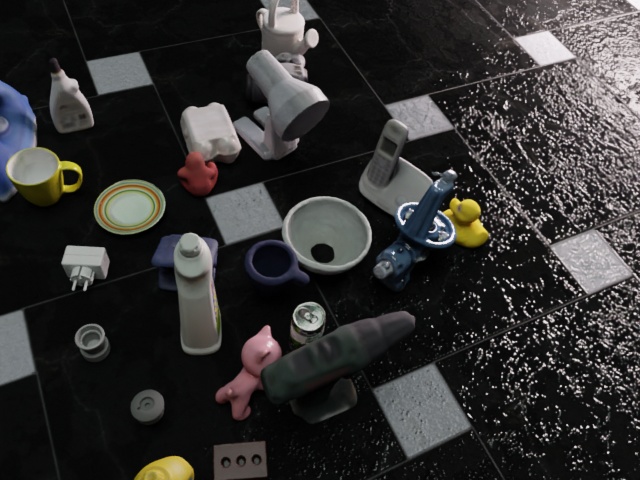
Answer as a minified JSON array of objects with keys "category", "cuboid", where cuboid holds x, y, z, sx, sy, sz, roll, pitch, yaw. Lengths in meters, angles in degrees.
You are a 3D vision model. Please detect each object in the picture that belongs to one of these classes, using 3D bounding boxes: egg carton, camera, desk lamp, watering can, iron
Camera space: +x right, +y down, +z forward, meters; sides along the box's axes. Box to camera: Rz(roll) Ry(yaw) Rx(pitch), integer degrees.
[{"category":"egg carton","cuboid":[-0.232,-0.222,1.201,0.107,0.069,0.150,-15,58,-17]},{"category":"camera","cuboid":[-0.100,-0.363,1.299,0.137,0.101,0.143,0,55,-8]},{"category":"desk lamp","cuboid":[-0.086,-0.262,1.160,0.118,0.213,0.203,-34,66,-27]},{"category":"watering can","cuboid":[-0.079,-0.498,1.339,0.172,0.194,0.101,19,55,6]},{"category":"iron","cuboid":[-0.622,-0.212,1.097,0.119,0.141,0.258,-10,57,-14]}]

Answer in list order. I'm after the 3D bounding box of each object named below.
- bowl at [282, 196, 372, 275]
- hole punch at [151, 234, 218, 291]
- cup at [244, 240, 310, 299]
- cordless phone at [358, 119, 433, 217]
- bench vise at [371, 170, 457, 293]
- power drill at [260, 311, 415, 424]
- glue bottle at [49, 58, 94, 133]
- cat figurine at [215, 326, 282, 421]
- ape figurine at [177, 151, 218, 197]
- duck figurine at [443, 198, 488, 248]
[{"category":"bowl","cuboid":[0.010,0.004,1.072,0.167,0.075,0.167,4,55,-5]},{"category":"hole punch","cuboid":[-0.237,0.030,1.010,0.108,0.091,0.101,4,55,-5]},{"category":"cup","cuboid":[-0.074,0.065,1.004,0.117,0.095,0.092,23,55,9]},{"category":"cordless phone","cuboid":[0.160,-0.137,1.123,0.147,0.185,0.094,34,58,16]},{"category":"bench vise","cuboid":[0.182,-0.011,1.016,0.121,0.220,0.207,22,55,8]},{"category":"power drill","cuboid":[0.022,0.195,0.857,0.230,0.208,0.075,-18,59,-19]},{"category":"glue bottle","cuboid":[-0.510,-0.292,1.148,0.078,0.173,0.037,-17,59,-18]},{"category":"cat figurine","cuboid":[-0.105,0.202,0.890,0.067,0.118,0.128,33,57,16]},{"category":"ape figurine","cuboid":[-0.241,-0.137,1.126,0.078,0.092,0.076,0,55,-7]},{"category":"duck figurine","cuboid":[0.292,-0.040,1.134,0.104,0.086,0.078,40,60,19]}]
